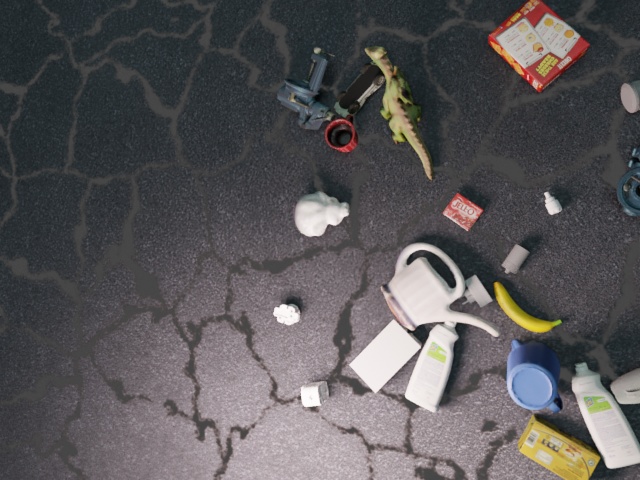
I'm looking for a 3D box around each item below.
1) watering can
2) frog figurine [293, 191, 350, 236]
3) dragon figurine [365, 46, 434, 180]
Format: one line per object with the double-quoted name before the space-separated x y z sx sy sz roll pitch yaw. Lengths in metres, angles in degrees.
"watering can" 0.313 0.169 1.430 0.223 0.103 0.354 -39 60 10
"frog figurine" 0.005 -0.079 1.562 0.159 0.121 0.140 0 66 29
"dragon figurine" 0.235 -0.377 1.461 0.122 0.241 0.415 -27 75 9
